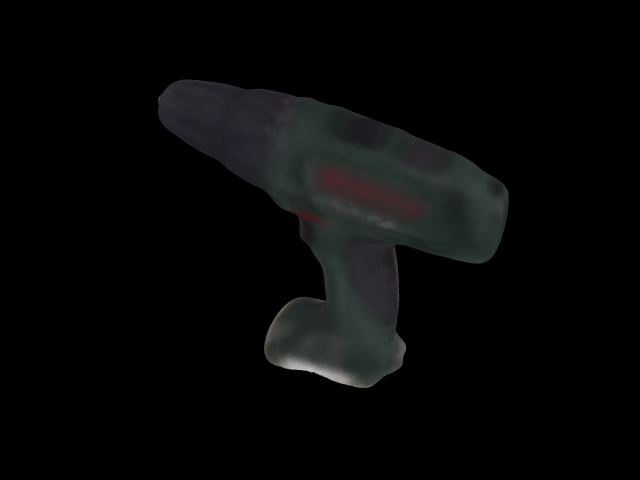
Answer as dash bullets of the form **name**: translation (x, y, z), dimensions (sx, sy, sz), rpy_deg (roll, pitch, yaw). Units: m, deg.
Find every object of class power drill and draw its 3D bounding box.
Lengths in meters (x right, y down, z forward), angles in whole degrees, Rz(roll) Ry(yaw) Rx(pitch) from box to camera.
- **power drill**: translation (0.004, 0.001, 0.400), dimensions (0.229, 0.208, 0.076), rpy_deg (11, 39, 13)
